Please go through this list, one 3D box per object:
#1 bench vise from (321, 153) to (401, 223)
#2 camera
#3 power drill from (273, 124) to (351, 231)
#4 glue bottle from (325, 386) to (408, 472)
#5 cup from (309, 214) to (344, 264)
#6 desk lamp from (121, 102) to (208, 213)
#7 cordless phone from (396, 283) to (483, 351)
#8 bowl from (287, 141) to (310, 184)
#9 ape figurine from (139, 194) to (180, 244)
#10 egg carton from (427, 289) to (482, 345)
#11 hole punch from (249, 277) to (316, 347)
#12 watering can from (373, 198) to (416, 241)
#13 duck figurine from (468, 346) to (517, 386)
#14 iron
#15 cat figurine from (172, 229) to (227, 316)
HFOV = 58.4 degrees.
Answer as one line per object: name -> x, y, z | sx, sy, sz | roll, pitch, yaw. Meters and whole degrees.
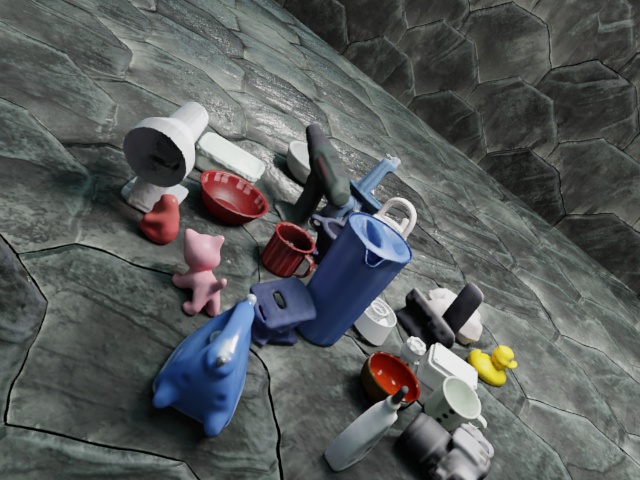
bench vise -> 0.118, -0.120, 1.480 | 0.121, 0.219, 0.208 | 40, 27, 10
camera -> 0.212, 0.346, 0.957 | 0.136, 0.100, 0.143 | 43, 28, 16
power drill -> -0.021, -0.134, 1.353 | 0.076, 0.208, 0.229 | 9, 37, -42
glue bottle -> 0.078, 0.271, 0.842 | 0.078, 0.173, 0.037 | 0, 43, -49
cup -> 0.012, 0.005, 1.291 | 0.118, 0.095, 0.092 | 35, 26, -1
desk lamp -> -0.288, -0.150, 1.063 | 0.118, 0.213, 0.203 | 31, 27, -7
cordless phone -> 0.270, 0.143, 1.261 | 0.094, 0.185, 0.147 | 1, 42, -48
bowl -> -0.030, -0.199, 1.600 | 0.168, 0.074, 0.167 | 27, 27, -15
ape figurine -> -0.282, -0.045, 1.034 | 0.078, 0.092, 0.076 | -3, 45, -51
egg carton -> 0.322, 0.184, 1.385 | 0.150, 0.069, 0.107 | 32, 27, -6
hole punch -> -0.073, 0.121, 1.005 | 0.101, 0.091, 0.108 | 12, 35, -39
watering can -> 0.162, -0.020, 1.395 | 0.101, 0.194, 0.173 | 37, 26, 4
duck figurine -> 0.398, 0.275, 1.306 | 0.104, 0.086, 0.077 | 32, 27, -6
iron -> -0.137, 0.148, 0.830 | 0.119, 0.141, 0.258 | 31, 27, -7
cat figurine -> -0.193, 0.045, 0.960 | 0.067, 0.117, 0.127 | 5, 39, -45
